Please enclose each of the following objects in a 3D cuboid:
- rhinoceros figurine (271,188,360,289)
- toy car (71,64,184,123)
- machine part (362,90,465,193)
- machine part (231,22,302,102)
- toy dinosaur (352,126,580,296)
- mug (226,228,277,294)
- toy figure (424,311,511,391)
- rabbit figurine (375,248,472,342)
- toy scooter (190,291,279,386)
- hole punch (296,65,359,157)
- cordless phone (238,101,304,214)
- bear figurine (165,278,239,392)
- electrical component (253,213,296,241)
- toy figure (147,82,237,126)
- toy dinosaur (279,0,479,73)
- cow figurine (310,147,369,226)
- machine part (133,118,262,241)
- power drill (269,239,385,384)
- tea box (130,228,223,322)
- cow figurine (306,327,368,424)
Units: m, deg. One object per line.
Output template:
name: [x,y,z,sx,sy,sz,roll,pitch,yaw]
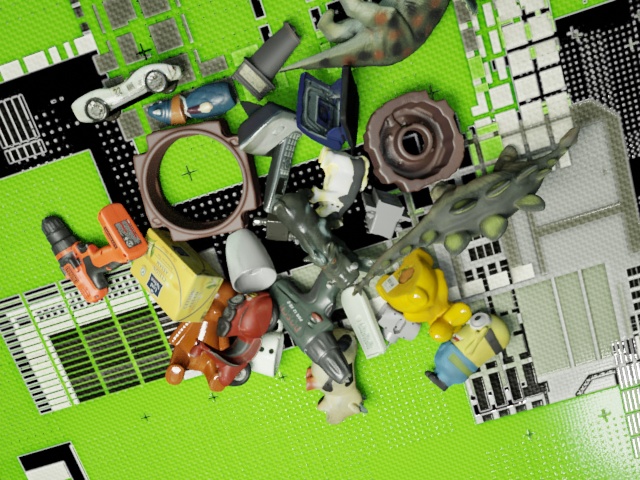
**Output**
rhinoceros figurine: [-0.002,-0.003,0.910,0.073,0.112,0.190,-36,98,11]
toy car: [-0.331,-0.257,0.934,0.202,0.073,0.056,-24,102,6]
machine part: [0.162,-0.171,0.945,0.179,0.056,0.179,-1,94,-10]
machine part: [-0.087,-0.315,0.939,0.084,0.039,0.139,41,102,0]
toy dinosaur: [0.249,-0.049,0.917,0.471,0.198,0.105,-36,97,6]
mug: [-0.126,0.036,0.994,0.081,0.109,0.107,-32,58,16]
toy figure: [0.286,0.215,1.039,0.089,0.082,0.180,39,94,-26]
rabbit figurine: [0.213,0.117,0.993,0.122,0.162,0.173,-45,117,-2]
toy scooter: [-0.155,0.167,0.944,0.135,0.075,0.183,26,87,-44]
hole punch: [0.017,-0.219,0.911,0.092,0.115,0.142,-4,71,16]
cordless phone: [-0.090,-0.136,0.920,0.089,0.146,0.184,13,97,18]
bear figurine: [-0.208,0.164,1.009,0.120,0.132,0.195,18,109,-20]
electrical component: [-0.078,-0.022,1.000,0.094,0.021,0.063,5,144,-6]
toy figure: [-0.226,-0.234,0.944,0.155,0.064,0.057,-15,98,6]
toy dinosaur: [0.132,-0.373,0.889,0.192,0.131,0.405,42,106,-8]
cow figurine: [0.029,-0.079,0.980,0.098,0.068,0.167,12,104,-9]
machine part: [-0.216,-0.106,0.964,0.201,0.087,0.201,-10,101,3]
power drill: [0.026,0.114,0.977,0.232,0.086,0.207,38,94,32]
tea box: [-0.260,0.062,0.965,0.170,0.068,0.098,34,103,35]
cow figurine: [0.036,0.266,1.052,0.127,0.085,0.194,5,99,1]
